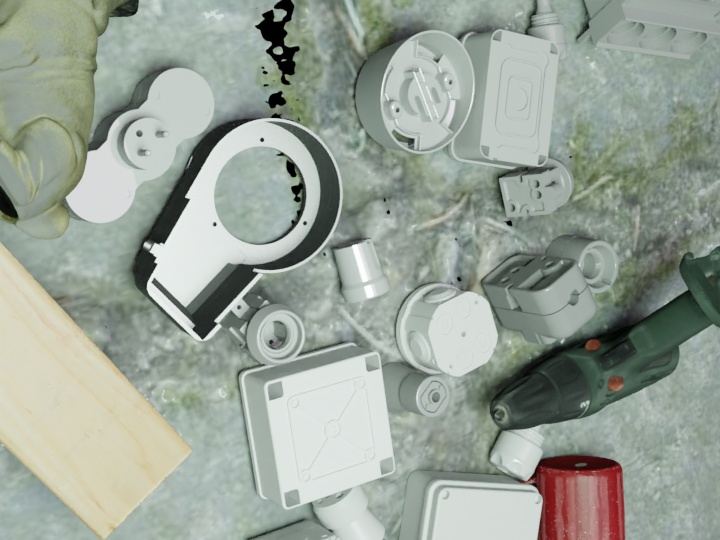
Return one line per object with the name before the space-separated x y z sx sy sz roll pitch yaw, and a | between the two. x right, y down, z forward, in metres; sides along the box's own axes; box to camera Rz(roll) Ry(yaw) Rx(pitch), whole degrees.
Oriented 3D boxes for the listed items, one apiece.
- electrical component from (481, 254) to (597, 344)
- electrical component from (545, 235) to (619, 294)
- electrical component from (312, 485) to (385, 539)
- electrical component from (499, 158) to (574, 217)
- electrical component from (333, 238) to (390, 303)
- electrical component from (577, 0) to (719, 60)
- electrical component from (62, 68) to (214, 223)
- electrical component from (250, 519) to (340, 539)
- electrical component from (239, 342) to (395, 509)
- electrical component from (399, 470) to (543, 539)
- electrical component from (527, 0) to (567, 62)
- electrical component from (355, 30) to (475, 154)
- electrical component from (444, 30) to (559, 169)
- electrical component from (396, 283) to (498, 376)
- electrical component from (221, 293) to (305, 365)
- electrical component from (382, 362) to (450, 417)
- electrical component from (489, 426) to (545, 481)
electrical component | 0.162 0.026 0.962 0.054 0.095 0.059 -37 111 -22
electrical component | 0.210 -0.004 1.016 0.055 0.047 0.055 -3 96 -30
electrical component | -0.010 0.208 0.908 0.045 0.045 0.055 -36 111 -23
electrical component | 0.163 -0.074 0.976 0.055 0.066 0.048 -27 108 -46
electrical component | 0.000 0.000 0.900 0.040 0.040 0.046 -21 99 -27
electrical component | 0.273 -0.243 1.018 0.121 0.079 0.063 0 66 -30
electrical component | -0.158 -0.091 0.779 0.138 0.074 0.052 -50 116 -17
electrical component | -0.051 0.261 0.880 0.062 0.061 0.096 -13 101 -29
electrical component | -0.035 0.125 0.880 0.109 0.056 0.108 -13 101 -29
electrical component | 0.100 0.224 0.959 0.113 0.057 0.078 8 90 -23
electrical component | 0.170 -0.220 0.981 0.035 0.035 0.061 -10 96 -29
electrical component | 0.047 -0.146 0.899 0.099 0.064 0.099 -3 96 -30
electrical component | 0.123 -0.149 0.947 0.078 0.057 0.113 5 92 -30
electrical component | 0.076 0.053 0.941 0.080 0.051 0.080 -3 96 -30
electrical component | -0.074 0.049 0.850 0.048 0.055 0.066 -49 115 -17
electrical component | 0.046 0.104 0.920 0.044 0.065 0.044 -2 93 -32
electrical component | 0.151 0.160 0.998 0.043 0.043 0.062 36 75 -27
